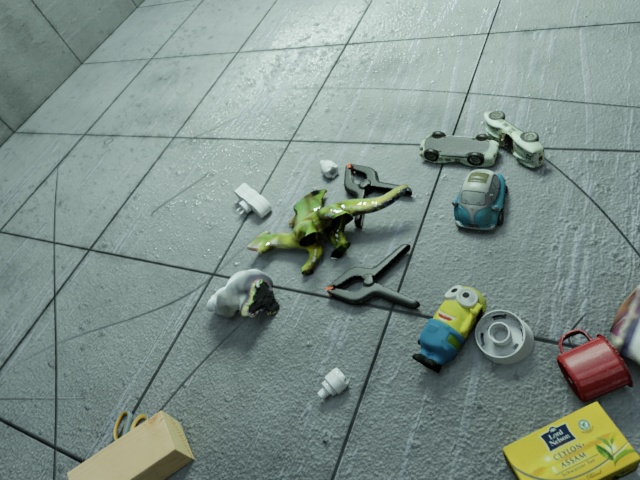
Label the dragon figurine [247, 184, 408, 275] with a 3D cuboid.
[{"bbox_3d":[0.004,-0.065,1.286,0.410,0.120,0.247,-32,38,0],"label":"dragon figurine"}]

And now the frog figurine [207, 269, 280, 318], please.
[{"bbox_3d":[-0.190,0.124,1.207,0.159,0.121,0.139,5,21,39],"label":"frog figurine"}]

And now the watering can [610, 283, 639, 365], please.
[{"bbox_3d":[0.571,0.188,0.803,0.226,0.101,0.353,21,55,36],"label":"watering can"}]
